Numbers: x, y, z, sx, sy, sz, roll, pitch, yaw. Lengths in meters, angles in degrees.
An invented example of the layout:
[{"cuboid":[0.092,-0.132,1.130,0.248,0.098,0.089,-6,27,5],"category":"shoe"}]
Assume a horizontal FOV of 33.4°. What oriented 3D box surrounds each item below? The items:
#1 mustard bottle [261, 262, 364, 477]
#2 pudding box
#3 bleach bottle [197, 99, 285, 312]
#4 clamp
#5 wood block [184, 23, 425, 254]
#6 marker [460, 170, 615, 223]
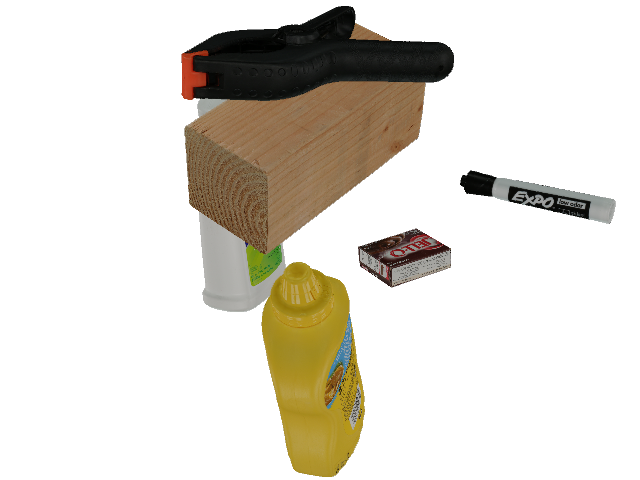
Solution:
[{"cuboid":[-0.005,0.080,0.743,0.058,0.096,0.191,7,-38,13],"category":"mustard bottle"},{"cuboid":[0.127,0.025,1.615,0.113,0.039,0.090,-19,28,-25],"category":"pudding box"},{"cuboid":[-0.092,-0.058,1.115,0.068,0.251,0.102,8,28,29],"category":"bleach bottle"},{"cuboid":[-0.015,-0.121,0.682,0.171,0.039,0.120,-8,23,-24],"category":"clamp"},{"cuboid":[-0.009,-0.092,0.902,0.091,0.090,0.205,32,51,26],"category":"wood block"},{"cuboid":[0.166,-0.035,0.826,0.121,0.020,0.020,14,6,26],"category":"marker"}]
